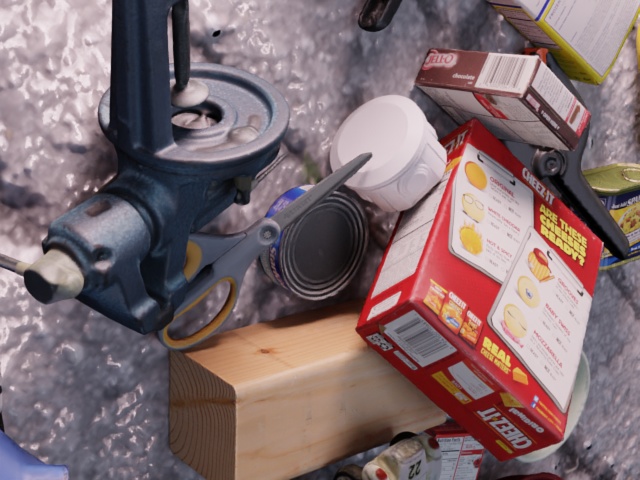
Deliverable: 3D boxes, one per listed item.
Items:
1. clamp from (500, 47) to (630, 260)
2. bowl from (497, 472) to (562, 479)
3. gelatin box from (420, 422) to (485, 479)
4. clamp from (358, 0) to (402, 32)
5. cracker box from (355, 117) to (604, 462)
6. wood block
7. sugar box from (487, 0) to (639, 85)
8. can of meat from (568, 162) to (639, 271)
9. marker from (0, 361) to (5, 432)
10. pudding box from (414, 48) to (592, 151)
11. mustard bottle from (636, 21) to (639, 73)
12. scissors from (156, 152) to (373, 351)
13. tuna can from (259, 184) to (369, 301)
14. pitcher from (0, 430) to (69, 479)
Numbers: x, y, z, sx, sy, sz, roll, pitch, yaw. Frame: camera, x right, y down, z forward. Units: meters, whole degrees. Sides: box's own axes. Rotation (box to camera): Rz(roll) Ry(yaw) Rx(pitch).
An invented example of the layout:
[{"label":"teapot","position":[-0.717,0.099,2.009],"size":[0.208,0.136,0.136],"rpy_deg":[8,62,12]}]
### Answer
[{"label":"clamp","position":[0.187,-0.061,0.938],"size":[0.164,0.036,0.210],"rpy_deg":[-17,104,-16]},{"label":"bowl","position":[0.179,0.295,1.060],"size":[0.161,0.055,0.162],"rpy_deg":[-15,114,-35]},{"label":"gelatin box","position":[0.113,0.214,0.995],"size":[0.073,0.030,0.089],"rpy_deg":[6,101,-39]},{"label":"clamp","position":[0.068,-0.248,0.787],"size":[0.171,0.039,0.120],"rpy_deg":[-47,135,-25]},{"label":"cracker box","position":[0.129,0.035,0.824],"size":[0.164,0.072,0.213],"rpy_deg":[42,44,-17]},{"label":"wood block","position":[-0.004,0.112,0.820],"size":[0.205,0.091,0.090],"rpy_deg":[-11,112,-36]},{"label":"sugar box","position":[0.202,-0.214,0.906],"size":[0.176,0.048,0.093],"rpy_deg":[31,85,-38]},{"label":"can of meat","position":[0.283,-0.023,1.033],"size":[0.101,0.058,0.084],"rpy_deg":[-14,115,-35]},{"label":"marker","position":[-0.213,0.081,0.683],"size":[0.020,0.020,0.121],"rpy_deg":[-11,112,-37]},{"label":"pudding box","position":[0.144,-0.112,0.848],"size":[0.089,0.114,0.039],"rpy_deg":[33,81,-42]},{"label":"mustard bottle","position":[0.348,-0.178,1.030],"size":[0.096,0.058,0.191],"rpy_deg":[-32,123,-24]},{"label":"scissors","position":[-0.057,-0.011,0.753],"size":[0.096,0.016,0.202],"rpy_deg":[39,90,-28]},{"label":"tuna can","position":[-0.005,0.001,0.817],"size":[0.085,0.034,0.086],"rpy_deg":[-15,114,-35]},{"label":"pitcher","position":[-0.273,0.119,0.586],"size":[0.149,0.145,0.242],"rpy_deg":[-55,128,-27]}]
